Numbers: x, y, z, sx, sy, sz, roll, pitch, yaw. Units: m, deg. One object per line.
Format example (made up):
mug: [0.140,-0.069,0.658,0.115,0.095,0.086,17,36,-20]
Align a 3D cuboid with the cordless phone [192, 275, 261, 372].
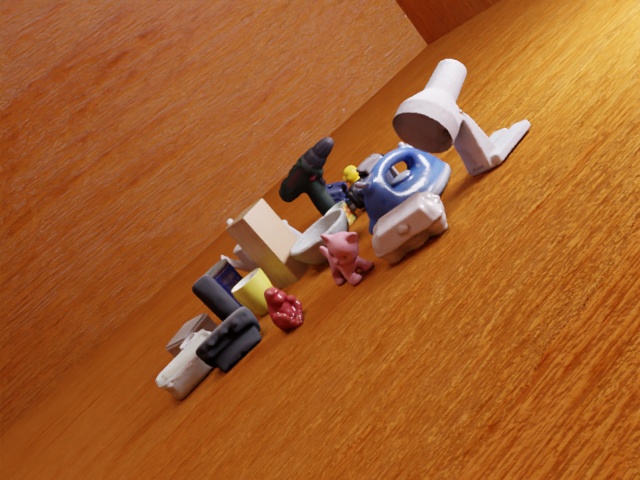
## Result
cordless phone: [-0.229,0.177,1.235,0.148,0.185,0.094,-44,14,-13]

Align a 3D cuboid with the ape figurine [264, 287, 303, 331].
ape figurine: [-0.078,0.134,1.159,0.076,0.092,0.078,-24,22,51]

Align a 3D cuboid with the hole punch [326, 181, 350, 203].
hole punch: [0.035,-0.142,1.734,0.101,0.091,0.108,-37,14,16]

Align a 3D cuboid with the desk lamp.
desk lamp: [0.265,-0.227,1.104,0.203,0.214,0.117,-47,15,-24]

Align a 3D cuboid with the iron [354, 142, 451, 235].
iron: [0.174,-0.131,1.203,0.118,0.141,0.259,-22,23,54]

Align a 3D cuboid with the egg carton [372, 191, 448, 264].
egg carton: [0.162,-0.024,1.051,0.150,0.069,0.107,-36,14,20]

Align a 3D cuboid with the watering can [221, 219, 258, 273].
watering can: [-0.210,0.021,1.666,0.173,0.194,0.100,-47,15,-24]

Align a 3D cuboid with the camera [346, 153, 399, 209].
camera: [0.127,-0.155,1.500,0.137,0.101,0.143,-41,13,-1]

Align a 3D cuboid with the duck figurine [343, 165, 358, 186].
duck figurine: [0.107,-0.180,1.668,0.078,0.086,0.104,-50,16,-33]

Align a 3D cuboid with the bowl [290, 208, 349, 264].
bowl: [0.012,0.005,1.361,0.167,0.075,0.167,-38,14,11]

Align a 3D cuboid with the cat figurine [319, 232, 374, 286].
cat figurine: [0.041,0.026,1.118,0.067,0.118,0.127,-46,15,-22]

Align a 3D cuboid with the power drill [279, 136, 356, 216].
power drill: [0.005,-0.148,1.582,0.229,0.208,0.076,-33,16,29]

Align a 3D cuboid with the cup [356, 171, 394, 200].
cup: [0.139,-0.105,1.319,0.092,0.095,0.117,-43,14,-8]

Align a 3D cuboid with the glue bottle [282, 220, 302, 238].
glue bottle: [-0.098,-0.016,1.520,0.078,0.173,0.037,-49,16,-31]
